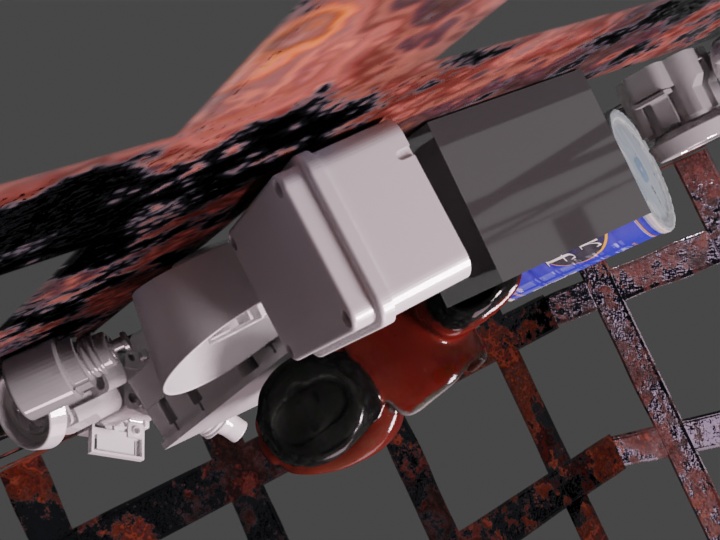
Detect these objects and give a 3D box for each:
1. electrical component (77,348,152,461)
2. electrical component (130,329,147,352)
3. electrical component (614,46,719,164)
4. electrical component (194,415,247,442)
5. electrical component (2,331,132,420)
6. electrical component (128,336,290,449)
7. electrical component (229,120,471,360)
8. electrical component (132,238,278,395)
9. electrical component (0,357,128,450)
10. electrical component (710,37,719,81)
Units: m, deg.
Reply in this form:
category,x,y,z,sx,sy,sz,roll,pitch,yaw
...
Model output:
category,x,y,z,sx,sy,sz,roll,pitch,yaw
electrical component,-0.162,0.088,0.750,0.042,0.081,0.064,19,145,-40
electrical component,-0.142,0.075,0.839,0.052,0.073,0.138,-23,176,-31
electrical component,0.206,-0.105,0.695,0.058,0.057,0.078,-28,175,39
electrical component,-0.110,0.100,0.773,0.043,0.062,0.043,-45,-160,21
electrical component,-0.173,0.058,0.635,0.078,0.040,0.040,-25,176,-3
electrical component,-0.053,0.031,0.693,0.186,0.060,0.105,-39,170,30
electrical component,-0.010,-0.009,0.480,0.057,0.078,0.113,-27,177,-21
electrical component,-0.071,0.020,0.578,0.099,0.064,0.099,-25,177,-2
electrical component,-0.198,0.082,0.697,0.078,0.058,0.057,-28,179,35
electrical component,0.253,-0.138,0.666,0.048,0.048,0.062,-22,168,-38
